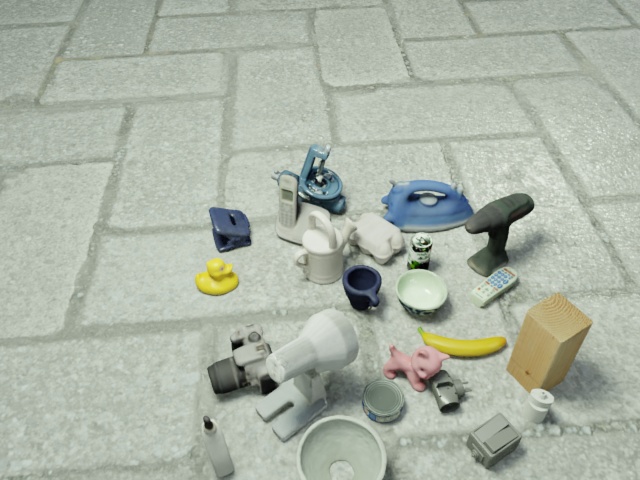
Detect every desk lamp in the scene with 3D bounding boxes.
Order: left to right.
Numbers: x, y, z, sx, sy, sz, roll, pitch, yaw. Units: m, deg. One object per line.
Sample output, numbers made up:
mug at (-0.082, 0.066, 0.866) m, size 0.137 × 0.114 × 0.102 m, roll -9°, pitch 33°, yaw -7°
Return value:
desk lamp at (-0.027, 0.258, 1.125) m, size 0.204 × 0.214 × 0.117 m, roll -33°, pitch 53°, yaw -27°

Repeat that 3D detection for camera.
camera at (-0.170, 0.257, 1.209) m, size 0.137 × 0.101 × 0.143 m, roll -16°, pitch 47°, yaw -14°

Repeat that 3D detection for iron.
iron at (0.295, -0.108, 1.525) m, size 0.258 × 0.141 × 0.118 m, roll -1°, pitch 46°, yaw 1°

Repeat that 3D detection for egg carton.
egg carton at (0.141, -0.007, 1.481) m, size 0.150 × 0.069 × 0.107 m, roll 34°, pitch 56°, yaw 30°

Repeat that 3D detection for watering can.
watering can at (0.011, 0.004, 1.386) m, size 0.100 × 0.194 × 0.173 m, roll 24°, pitch 51°, yaw 23°

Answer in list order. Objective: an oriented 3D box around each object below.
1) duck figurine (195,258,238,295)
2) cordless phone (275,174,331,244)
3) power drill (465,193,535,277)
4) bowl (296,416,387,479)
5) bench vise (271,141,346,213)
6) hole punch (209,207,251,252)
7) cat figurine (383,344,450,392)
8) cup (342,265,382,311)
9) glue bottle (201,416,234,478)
duck figurine at (-0.255, 0.081, 1.394) m, size 0.104 × 0.086 × 0.077 m, roll -5°, pitch 46°, yaw -3°
cordless phone at (-0.045, -0.078, 1.475) m, size 0.147 × 0.185 × 0.094 m, roll 14°, pitch 48°, yaw 15°
power drill at (0.420, -0.014, 1.382) m, size 0.230 × 0.209 × 0.075 m, roll -32°, pitch 52°, yaw -26°
bowl at (0.040, 0.418, 1.063) m, size 0.167 × 0.075 × 0.167 m, roll -1°, pitch 46°, yaw 1°
bench vise at (-0.034, -0.168, 1.538) m, size 0.207 × 0.220 × 0.121 m, roll 0°, pitch 46°, yaw 2°
hole punch at (-0.236, -0.039, 1.507) m, size 0.101 × 0.091 × 0.108 m, roll -15°, pitch 47°, yaw -12°
cat figurine at (0.199, 0.251, 1.192) m, size 0.127 × 0.118 × 0.067 m, roll 19°, pitch 49°, yaw 19°
cup at (0.103, 0.128, 1.331) m, size 0.092 × 0.095 × 0.117 m, roll -20°, pitch 48°, yaw -17°
glue bottle at (-0.195, 0.367, 1.051) m, size 0.037 × 0.173 × 0.078 m, roll -20°, pitch 48°, yaw -17°
